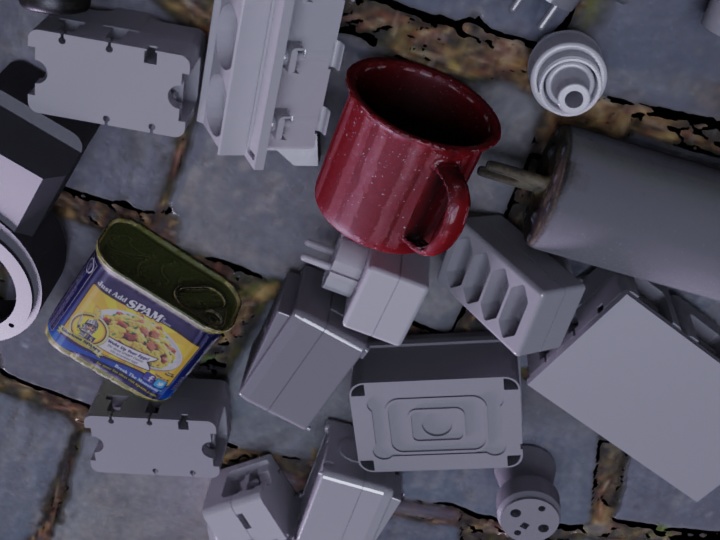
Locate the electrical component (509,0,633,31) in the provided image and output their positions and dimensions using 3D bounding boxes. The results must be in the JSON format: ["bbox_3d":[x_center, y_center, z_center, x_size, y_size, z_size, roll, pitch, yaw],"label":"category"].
[{"bbox_3d":[0.111,-0.166,0.577,0.077,0.043,0.079,29,119,-12],"label":"electrical component"}]

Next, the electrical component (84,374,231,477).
[{"bbox_3d":[-0.139,0.106,0.752,0.089,0.055,0.050,2,121,4],"label":"electrical component"}]

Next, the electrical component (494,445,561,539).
[{"bbox_3d":[0.118,0.158,0.762,0.045,0.055,0.045,2,121,4],"label":"electrical component"}]

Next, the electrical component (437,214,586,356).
[{"bbox_3d":[0.106,0.006,0.668,0.076,0.083,0.047,-8,128,-36],"label":"electrical component"}]

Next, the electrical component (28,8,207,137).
[{"bbox_3d":[-0.138,-0.117,0.620,0.089,0.055,0.050,10,121,-1],"label":"electrical component"}]

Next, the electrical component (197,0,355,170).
[{"bbox_3d":[-0.047,-0.128,0.598,0.063,0.078,0.121,-3,125,-26],"label":"electrical component"}]

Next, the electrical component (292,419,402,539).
[{"bbox_3d":[-0.010,0.167,0.774,0.061,0.061,0.096,17,120,-5],"label":"electrical component"}]

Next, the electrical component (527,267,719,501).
[{"bbox_3d":[0.192,0.068,0.698,0.150,0.061,0.089,35,118,-15],"label":"electrical component"}]

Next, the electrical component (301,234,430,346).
[{"bbox_3d":[0.000,0.000,0.672,0.077,0.065,0.047,21,120,-7],"label":"electrical component"}]

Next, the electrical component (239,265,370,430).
[{"bbox_3d":[-0.041,0.054,0.709,0.061,0.061,0.096,29,119,-12],"label":"electrical component"}]

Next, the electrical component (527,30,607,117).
[{"bbox_3d":[0.117,-0.107,0.601,0.043,0.062,0.043,2,121,4],"label":"electrical component"}]

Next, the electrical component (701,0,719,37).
[{"bbox_3d":[0.218,-0.163,0.571,0.043,0.043,0.081,14,120,-4],"label":"electrical component"}]

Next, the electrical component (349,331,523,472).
[{"bbox_3d":[0.052,0.087,0.724,0.113,0.057,0.078,-3,120,7],"label":"electrical component"}]

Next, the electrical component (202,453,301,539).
[{"bbox_3d":[-0.076,0.190,0.800,0.056,0.050,0.089,-20,117,16],"label":"electrical component"}]
